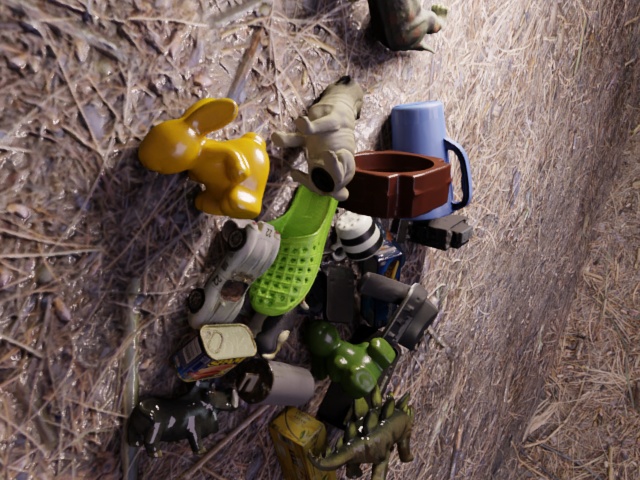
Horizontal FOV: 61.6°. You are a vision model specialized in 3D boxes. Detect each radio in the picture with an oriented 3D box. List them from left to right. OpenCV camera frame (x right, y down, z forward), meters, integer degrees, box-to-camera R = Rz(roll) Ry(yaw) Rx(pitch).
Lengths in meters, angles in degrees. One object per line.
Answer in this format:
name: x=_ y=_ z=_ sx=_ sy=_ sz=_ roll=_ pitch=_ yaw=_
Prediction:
radio: x=0.096 y=0.319 z=1.221 sx=0.131 sy=0.073 sz=0.229 roll=43 pitch=70 yaw=-47

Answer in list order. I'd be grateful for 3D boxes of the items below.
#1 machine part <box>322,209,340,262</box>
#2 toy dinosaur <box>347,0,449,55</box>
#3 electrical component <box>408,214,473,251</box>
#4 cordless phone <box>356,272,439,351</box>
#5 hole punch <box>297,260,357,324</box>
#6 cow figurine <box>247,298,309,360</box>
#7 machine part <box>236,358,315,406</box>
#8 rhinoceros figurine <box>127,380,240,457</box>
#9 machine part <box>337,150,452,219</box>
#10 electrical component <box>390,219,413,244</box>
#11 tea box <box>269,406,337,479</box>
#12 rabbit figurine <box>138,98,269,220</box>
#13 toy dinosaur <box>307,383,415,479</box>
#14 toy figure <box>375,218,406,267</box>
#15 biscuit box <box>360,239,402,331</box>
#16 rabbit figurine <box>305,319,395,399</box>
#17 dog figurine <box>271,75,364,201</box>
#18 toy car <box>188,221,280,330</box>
machine part: x=-0.002 y=-0.003 z=1.017 sx=0.084 sy=0.039 sz=0.138 roll=-12 pitch=125 yaw=-39
toy dinosaur: x=0.141 y=-0.436 z=1.000 sx=0.192 sy=0.131 sz=0.404 roll=-50 pitch=141 yaw=-9
electrical component: x=0.299 y=-0.023 z=1.306 sx=0.115 sy=0.134 sz=0.058 roll=-29 pitch=124 yaw=-44
cordless phone: x=0.136 y=0.145 z=1.110 sx=0.184 sy=0.089 sz=0.146 roll=21 pitch=107 yaw=-31
hole punch: x=0.007 y=0.100 z=1.038 sx=0.142 sy=0.092 sz=0.115 roll=19 pitch=74 yaw=-54
cow figurine: x=-0.072 y=0.128 z=0.936 sx=0.167 sy=0.098 sz=0.068 roll=-53 pitch=130 yaw=-25
machine part: x=-0.076 y=0.257 z=0.967 sx=0.243 sy=0.079 sz=0.079 roll=37 pitch=73 yaw=-60
rhinoceros figurine: x=-0.211 y=0.272 z=0.843 sx=0.190 sy=0.073 sz=0.112 roll=9 pitch=85 yaw=-50
machine part: x=0.128 y=-0.107 z=1.015 sx=0.201 sy=0.201 sz=0.087 roll=-24 pitch=121 yaw=-45
electrical component: x=0.186 y=-0.025 z=1.257 sx=0.094 sy=0.021 sz=0.063 roll=3 pitch=99 yaw=-50
tea box: x=-0.033 y=0.428 z=1.082 sx=0.068 sy=0.098 sz=0.169 roll=-37 pitch=130 yaw=-37
rabbit figurine: x=-0.157 y=-0.117 z=0.741 sx=0.173 sy=0.122 sz=0.162 roll=16 pitch=97 yaw=-32
toy dinosaur: x=0.108 y=0.415 z=1.134 sx=0.471 sy=0.105 sz=0.198 roll=-8 pitch=100 yaw=-59
toy figure: x=0.140 y=0.013 z=1.186 sx=0.058 sy=0.064 sz=0.154 roll=-33 pitch=133 yaw=12
biscuit box: x=0.130 y=0.100 z=1.159 sx=0.063 sy=0.059 sz=0.202 roll=-18 pitch=130 yaw=-21
rabbit figurine: x=0.042 y=0.225 z=1.081 sx=0.121 sy=0.170 sz=0.159 roll=-46 pitch=175 yaw=-29
dog figurine: x=0.036 y=-0.177 z=0.927 sx=0.190 sy=0.121 sz=0.172 roll=-41 pitch=115 yaw=-35
toy car: x=-0.134 y=0.058 z=0.837 sx=0.201 sy=0.056 sz=0.073 roll=-55 pitch=142 yaw=9
